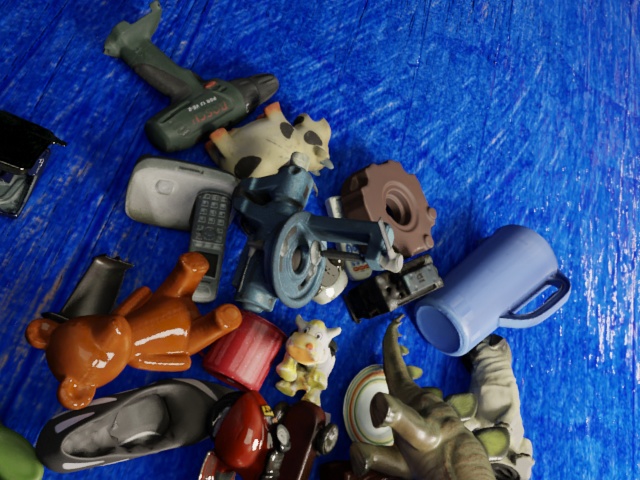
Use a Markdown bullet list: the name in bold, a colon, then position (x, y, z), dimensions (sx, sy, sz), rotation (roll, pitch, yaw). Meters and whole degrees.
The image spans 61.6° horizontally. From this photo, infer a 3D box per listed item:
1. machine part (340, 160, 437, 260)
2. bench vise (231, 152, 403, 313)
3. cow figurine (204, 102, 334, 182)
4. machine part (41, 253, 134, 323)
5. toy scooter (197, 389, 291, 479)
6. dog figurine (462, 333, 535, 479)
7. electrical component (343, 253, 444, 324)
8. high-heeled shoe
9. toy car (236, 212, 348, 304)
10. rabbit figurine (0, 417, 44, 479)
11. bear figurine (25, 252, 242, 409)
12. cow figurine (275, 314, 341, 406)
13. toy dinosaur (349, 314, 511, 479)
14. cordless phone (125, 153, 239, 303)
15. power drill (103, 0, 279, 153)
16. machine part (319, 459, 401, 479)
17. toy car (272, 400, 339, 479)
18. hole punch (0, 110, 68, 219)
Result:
- **machine part**: position (0.115, -0.047, 0.875), dimensions (0.179, 0.056, 0.179), rotation (17, 61, -35)
- **bench vise**: position (-0.006, -0.007, 0.670), dimensions (0.128, 0.241, 0.223), rotation (57, 49, -47)
- **cow figurine**: position (-0.063, -0.137, 0.820), dimensions (0.195, 0.085, 0.127), rotation (-30, 97, -26)
- **machine part**: position (-0.285, 0.078, 0.659), dimensions (0.084, 0.039, 0.139), rotation (28, 63, -10)
- **toy scooter**: position (-0.084, 0.273, 0.612), dimensions (0.075, 0.135, 0.184), rotation (30, 81, -55)
- **dog figurine**: position (0.283, 0.264, 0.854), dimensions (0.190, 0.121, 0.172), rotation (-56, 136, -48)
- **electrical component**: position (0.114, 0.071, 0.807), dimensions (0.115, 0.134, 0.058), rotation (-22, 82, -29)
- **high-heeled shoe**: position (-0.179, 0.200, 0.604), dimensions (0.249, 0.145, 0.086), rotation (-7, 76, -27)
- **toy car**: position (-0.041, 0.008, 0.799), dimensions (0.201, 0.056, 0.073), rotation (47, 64, -3)
- **rabbit figurine**: position (-0.356, 0.222, 0.519), dimensions (0.159, 0.121, 0.170), rotation (18, 67, -28)
- **bear figurine**: position (-0.208, 0.097, 0.609), dimensions (0.120, 0.132, 0.196), rotation (55, 25, 17)
- **cow figurine**: position (-0.009, 0.145, 0.701), dimensions (0.068, 0.167, 0.098), rotation (21, 56, 9)
- **toy dinosaur**: position (0.141, 0.258, 0.673), dimensions (0.198, 0.105, 0.472), rotation (12, 36, -28)
- **cordless phone**: position (-0.191, -0.012, 0.721), dimensions (0.146, 0.089, 0.184), rotation (10, 81, -24)
- **power drill**: position (-0.199, -0.248, 0.806), dimensions (0.207, 0.086, 0.232), rotation (50, 60, -12)
- **machine part**: position (0.075, 0.390, 0.689), dimensions (0.201, 0.087, 0.201), rotation (7, 72, -24)
- **toy car**: position (-0.044, 0.298, 0.659), dimensions (0.053, 0.089, 0.202), rotation (46, 60, -58)
- **hole punch**: position (-0.397, -0.098, 0.649), dimensions (0.142, 0.092, 0.116), rotation (19, 34, -17)
